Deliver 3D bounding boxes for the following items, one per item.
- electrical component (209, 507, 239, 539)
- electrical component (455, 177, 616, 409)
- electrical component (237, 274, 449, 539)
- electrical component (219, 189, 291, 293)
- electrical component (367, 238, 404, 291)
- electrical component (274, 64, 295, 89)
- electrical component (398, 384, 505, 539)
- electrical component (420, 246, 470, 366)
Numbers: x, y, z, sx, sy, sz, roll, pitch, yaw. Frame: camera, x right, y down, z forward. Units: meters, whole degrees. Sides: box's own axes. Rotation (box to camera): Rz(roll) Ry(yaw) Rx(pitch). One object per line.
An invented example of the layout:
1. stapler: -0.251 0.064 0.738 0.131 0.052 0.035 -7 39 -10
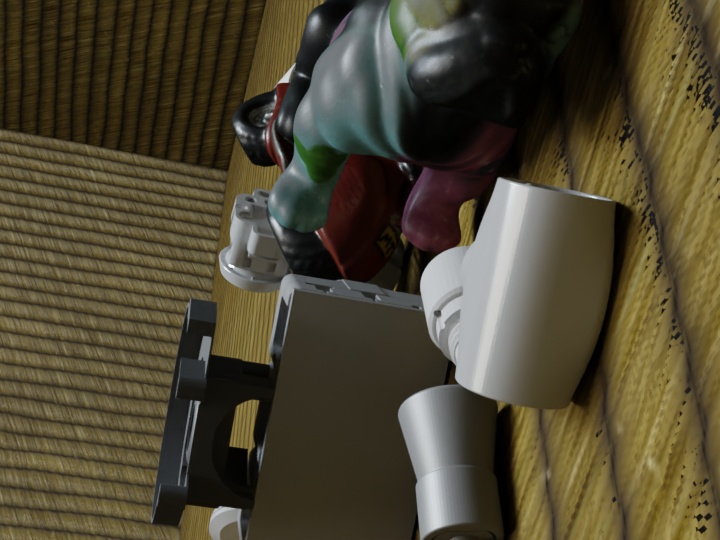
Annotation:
1. electrical component: -0.086 0.207 0.917 0.051 0.080 0.080 -83 10 -45
2. electrical component: 0.061 0.005 0.412 0.079 0.043 0.077 -130 50 -77
3. electrical component: -0.010 0.085 0.592 0.061 0.089 0.150 -134 55 -77
4. electrical component: -0.077 -0.019 0.834 0.078 0.058 0.057 -99 24 -60
5. electrical component: 0.000 0.000 0.707 0.048 0.066 0.055 -31 27 55
6. electrical component: -0.019 -0.120 0.823 0.064 0.099 0.099 136 143 -62
7. electrical component: 0.041 0.087 0.457 0.044 0.044 0.065 113 159 -51
8. electrical component: 0.049 0.022 0.467 0.078 0.040 0.040 -97 20 -57
